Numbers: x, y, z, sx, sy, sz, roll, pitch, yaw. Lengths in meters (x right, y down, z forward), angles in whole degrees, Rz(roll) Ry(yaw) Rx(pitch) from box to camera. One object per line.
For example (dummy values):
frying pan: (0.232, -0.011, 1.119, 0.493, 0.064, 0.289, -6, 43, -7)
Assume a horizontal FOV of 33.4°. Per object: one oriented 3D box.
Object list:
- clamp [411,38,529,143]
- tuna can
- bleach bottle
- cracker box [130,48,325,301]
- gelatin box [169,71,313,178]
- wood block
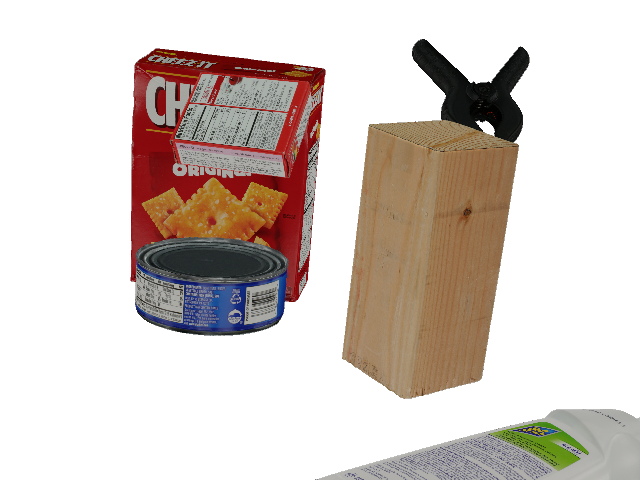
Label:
clamp: (0.145, -0.141, 1.047, 0.120, 0.171, 0.039, 6, -44, 5)
tuna can: (-0.062, 0.025, 0.602, 0.086, 0.034, 0.086, 4, 14, -1)
bleach bottle: (0.113, 0.145, 0.598, 0.250, 0.068, 0.103, -10, 21, -31)
cracker box: (-0.088, -0.057, 0.985, 0.164, 0.214, 0.072, 8, 23, 7)
gelatin box: (-0.057, -0.085, 0.781, 0.089, 0.073, 0.030, 7, -37, 13)
wood block: (0.088, 0.013, 0.880, 0.090, 0.206, 0.090, -7, 23, -35)
